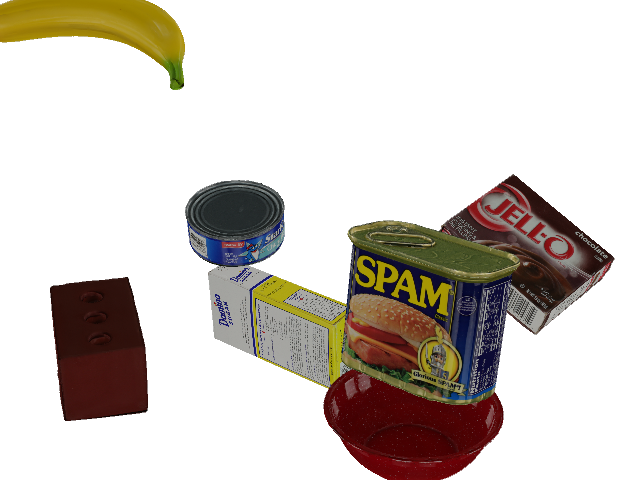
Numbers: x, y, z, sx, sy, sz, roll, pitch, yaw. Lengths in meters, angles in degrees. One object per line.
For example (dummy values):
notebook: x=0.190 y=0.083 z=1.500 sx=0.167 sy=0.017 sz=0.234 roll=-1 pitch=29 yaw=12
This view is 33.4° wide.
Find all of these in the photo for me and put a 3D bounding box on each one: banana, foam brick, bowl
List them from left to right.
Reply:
banana: x=-0.185 y=-0.172 z=0.855 sx=0.198 sy=0.069 sz=0.037 roll=15 pitch=-38 yaw=18
foam brick: x=-0.141 y=0.068 z=0.674 sx=0.053 sy=0.051 sz=0.078 roll=-6 pitch=34 yaw=-16
bowl: x=0.083 y=0.172 z=0.971 sx=0.162 sy=0.055 sz=0.162 roll=0 pitch=27 yaw=0

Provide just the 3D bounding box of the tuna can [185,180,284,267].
tuna can: x=-0.074 y=-0.015 z=0.929 sx=0.086 sy=0.034 sz=0.086 roll=-1 pitch=38 yaw=0

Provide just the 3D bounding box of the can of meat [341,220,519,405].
can of meat: x=0.061 y=0.042 z=0.635 sx=0.102 sy=0.084 sz=0.057 roll=19 pitch=21 yaw=38

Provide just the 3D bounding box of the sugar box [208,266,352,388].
sugar box: x=-0.041 y=0.090 z=1.159 sx=0.176 sy=0.093 sz=0.048 roll=22 pitch=38 yaw=34

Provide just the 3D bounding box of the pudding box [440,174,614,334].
pudding box: x=0.164 y=0.010 z=0.861 sx=0.089 sy=0.113 sz=0.039 roll=-34 pitch=-23 yaw=-29
